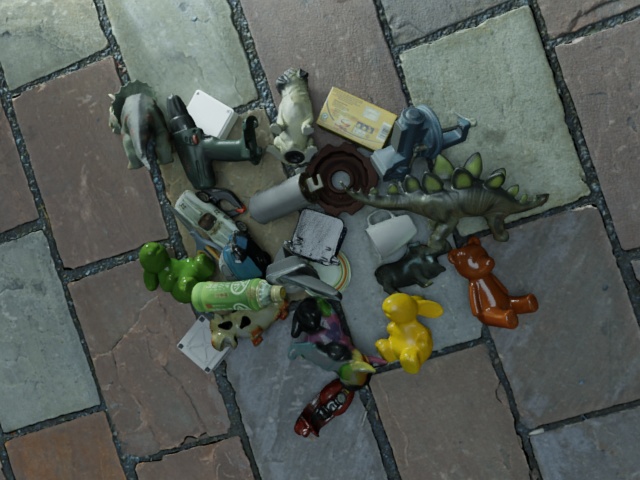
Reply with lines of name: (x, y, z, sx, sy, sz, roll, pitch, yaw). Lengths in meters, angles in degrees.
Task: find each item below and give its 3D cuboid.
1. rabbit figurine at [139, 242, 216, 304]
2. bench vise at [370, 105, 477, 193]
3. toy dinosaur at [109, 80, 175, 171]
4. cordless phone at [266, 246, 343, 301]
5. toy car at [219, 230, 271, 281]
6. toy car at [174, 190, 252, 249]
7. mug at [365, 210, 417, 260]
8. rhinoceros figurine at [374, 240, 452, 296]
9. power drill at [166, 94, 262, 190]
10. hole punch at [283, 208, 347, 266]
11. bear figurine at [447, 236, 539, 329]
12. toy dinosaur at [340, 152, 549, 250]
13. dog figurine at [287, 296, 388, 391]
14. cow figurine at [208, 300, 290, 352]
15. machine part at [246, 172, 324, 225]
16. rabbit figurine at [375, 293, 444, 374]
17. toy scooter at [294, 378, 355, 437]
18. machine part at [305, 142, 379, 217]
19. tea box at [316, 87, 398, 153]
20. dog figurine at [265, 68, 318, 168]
rabbit figurine: (-0.366, 0.066, 1.308, 0.170, 0.159, 0.121, 42, 54, -22)
bench vise: (0.240, -0.214, 1.201, 0.241, 0.223, 0.129, -19, 49, -14)
toy dinosaur: (-0.407, -0.268, 1.228, 0.131, 0.405, 0.192, -21, 110, -17)
cordless phone: (-0.019, 0.099, 1.220, 0.184, 0.146, 0.088, 22, 77, 24)
toy car: (-0.186, 0.060, 1.278, 0.103, 0.109, 0.161, -24, 127, 20)
toy car: (-0.257, -0.042, 1.304, 0.201, 0.056, 0.073, 39, 119, -9)
mug: (0.166, -0.023, 1.261, 0.107, 0.080, 0.109, -26, 76, -1)
rhinoceros figurine: (0.223, 0.062, 1.257, 0.190, 0.073, 0.112, -27, 77, 10)
power drill: (-0.246, -0.236, 1.246, 0.207, 0.086, 0.231, -6, 102, 12)
hole punch: (-0.003, -0.004, 1.268, 0.142, 0.092, 0.115, 20, 87, 8)
bear figurine: (0.381, 0.090, 1.203, 0.120, 0.132, 0.195, -23, 96, -32)
toy dinosaur: (0.279, -0.086, 1.168, 0.472, 0.105, 0.198, -6, 124, -5)
dog figurine: (0.047, 0.240, 1.237, 0.219, 0.108, 0.191, 12, 97, 26)
cow figurine: (-0.179, 0.189, 1.278, 0.127, 0.085, 0.195, 37, 61, 23)
machine part: (-0.085, -0.095, 1.257, 0.243, 0.079, 0.079, -19, 89, 36)
rabbit figurine: (0.203, 0.190, 1.216, 0.162, 0.122, 0.173, -32, 115, -19)
toy scooter: (0.005, 0.404, 1.263, 0.184, 0.135, 0.075, -43, 84, 6)
machine part: (0.050, -0.142, 1.281, 0.179, 0.056, 0.179, 0, 91, 7)
tea box: (0.088, -0.277, 1.264, 0.170, 0.068, 0.098, 28, 95, 8)
dog figurine: (-0.060, -0.291, 1.285, 0.121, 0.172, 0.190, 8, 56, -9)
